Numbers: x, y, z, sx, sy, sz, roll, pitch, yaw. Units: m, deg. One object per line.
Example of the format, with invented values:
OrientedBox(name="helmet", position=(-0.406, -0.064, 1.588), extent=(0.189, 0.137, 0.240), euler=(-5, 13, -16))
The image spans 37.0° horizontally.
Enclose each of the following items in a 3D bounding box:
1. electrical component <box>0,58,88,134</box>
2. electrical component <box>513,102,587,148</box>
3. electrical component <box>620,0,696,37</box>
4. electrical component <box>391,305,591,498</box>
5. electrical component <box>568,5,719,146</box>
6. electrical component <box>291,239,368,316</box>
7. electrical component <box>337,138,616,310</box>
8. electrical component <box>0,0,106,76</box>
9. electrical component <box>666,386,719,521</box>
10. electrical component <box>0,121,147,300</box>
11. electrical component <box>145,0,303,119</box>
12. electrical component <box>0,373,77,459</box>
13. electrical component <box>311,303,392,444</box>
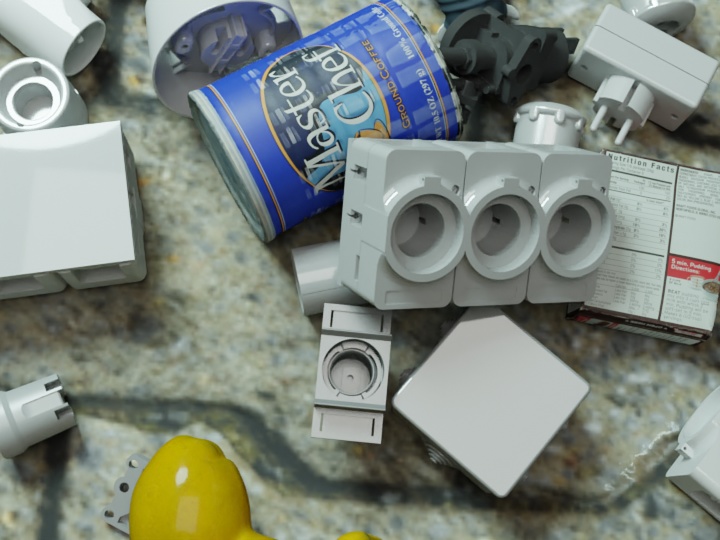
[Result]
OrientedBox(name="electrical component", position=(-0.207, -0.104, 0.689), extent=(0.055, 0.047, 0.055), euler=(1, 77, -3))
OrientedBox(name="electrical component", position=(0.121, -0.076, 0.704), extent=(0.048, 0.048, 0.062), euler=(10, 86, -1))
OrientedBox(name="electrical component", position=(0.198, -0.190, 0.734), extent=(0.048, 0.048, 0.062), euler=(-10, 71, -5))
OrientedBox(name="electrical component", position=(0.077, 0.079, 0.663), extent=(0.100, 0.048, 0.099), euler=(40, 78, 6))
OrientedBox(name="electrical component", position=(0.179, -0.118, 0.714), extent=(0.083, 0.047, 0.075), euler=(29, 78, 3))
OrientedBox(name="electrical component", position=(0.000, 0.000, 0.679), extent=(0.081, 0.043, 0.043), euler=(-11, 78, -6))
OrientedBox(name="electrical component", position=(0.070, -0.028, 0.635), extent=(0.150, 0.062, 0.089), euler=(-1, 105, -24))
OrientedBox(name="electrical component", position=(-0.200, -0.180, 0.708), extent=(0.077, 0.044, 0.079), euler=(35, 74, 5))
OrientedBox(name="electrical component", position=(0.237, 0.105, 0.665), extent=(0.056, 0.050, 0.089), euler=(40, 78, 6))
OrientedBox(name="electrical component", position=(-0.214, -0.032, 0.665), extent=(0.150, 0.061, 0.089), euler=(-8, 78, -5))
OrientedBox(name="electrical component", position=(-0.087, -0.148, 0.683), extent=(0.099, 0.099, 0.064), euler=(-13, 72, -6))
OrientedBox(name="electrical component", position=(-0.200, 0.087, 0.652), extent=(0.046, 0.040, 0.040), euler=(-22, 79, -14))
OrientedBox(name="electrical component", position=(-0.006, 0.064, 0.654), extent=(0.042, 0.064, 0.081), euler=(7, 77, -3))
